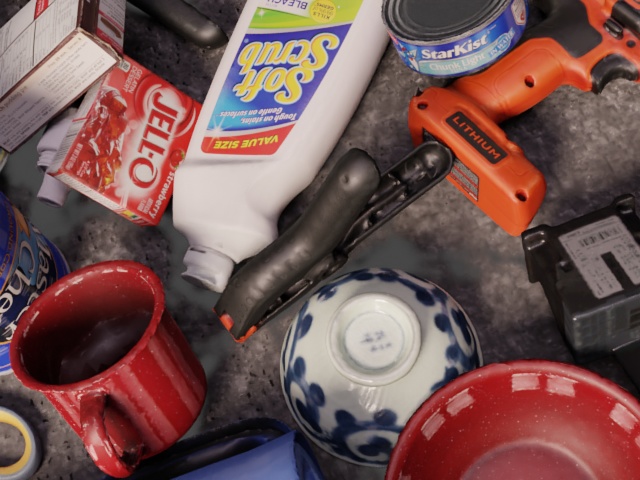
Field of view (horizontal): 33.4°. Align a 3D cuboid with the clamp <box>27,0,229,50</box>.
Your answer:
[{"bbox_3d":[-0.151,-0.200,0.754,0.210,0.036,0.164,-6,69,7],"label":"clamp"}]

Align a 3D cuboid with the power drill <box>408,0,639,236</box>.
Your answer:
[{"bbox_3d":[0.163,-0.090,0.661,0.187,0.057,0.185,-41,66,-12],"label":"power drill"}]

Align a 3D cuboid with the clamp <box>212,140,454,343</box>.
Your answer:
[{"bbox_3d":[-0.004,0.001,0.608,0.172,0.120,0.039,-43,71,17],"label":"clamp"}]

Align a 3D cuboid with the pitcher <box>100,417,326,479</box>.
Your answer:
[{"bbox_3d":[-0.101,0.190,0.558,0.243,0.149,0.145,-18,83,4],"label":"pitcher"}]

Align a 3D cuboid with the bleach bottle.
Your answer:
[{"bbox_3d":[-0.021,-0.084,0.680,0.103,0.068,0.250,17,74,16],"label":"bleach bottle"}]

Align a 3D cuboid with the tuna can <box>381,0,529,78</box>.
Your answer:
[{"bbox_3d":[0.083,-0.140,0.650,0.086,0.033,0.086,-15,49,17],"label":"tuna can"}]

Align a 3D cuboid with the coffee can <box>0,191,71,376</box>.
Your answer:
[{"bbox_3d":[-0.216,0.014,0.624,0.103,0.140,0.103,-2,69,6],"label":"coffee can"}]

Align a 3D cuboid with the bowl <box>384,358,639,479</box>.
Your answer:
[{"bbox_3d":[0.115,0.148,0.574,0.162,0.055,0.162,-2,69,6],"label":"bowl"}]

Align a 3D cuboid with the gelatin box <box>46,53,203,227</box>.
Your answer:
[{"bbox_3d":[-0.120,-0.064,0.679,0.073,0.030,0.089,32,71,-28],"label":"gelatin box"}]

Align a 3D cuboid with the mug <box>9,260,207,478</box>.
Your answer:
[{"bbox_3d":[-0.114,0.080,0.598,0.093,0.081,0.117,-19,42,7],"label":"mug"}]

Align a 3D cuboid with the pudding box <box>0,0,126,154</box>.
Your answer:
[{"bbox_3d":[-0.174,-0.121,0.688,0.114,0.039,0.090,-35,42,28],"label":"pudding box"}]

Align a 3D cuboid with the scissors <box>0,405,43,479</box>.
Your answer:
[{"bbox_3d":[-0.243,0.094,0.663,0.096,0.016,0.202,-30,68,-6],"label":"scissors"}]
